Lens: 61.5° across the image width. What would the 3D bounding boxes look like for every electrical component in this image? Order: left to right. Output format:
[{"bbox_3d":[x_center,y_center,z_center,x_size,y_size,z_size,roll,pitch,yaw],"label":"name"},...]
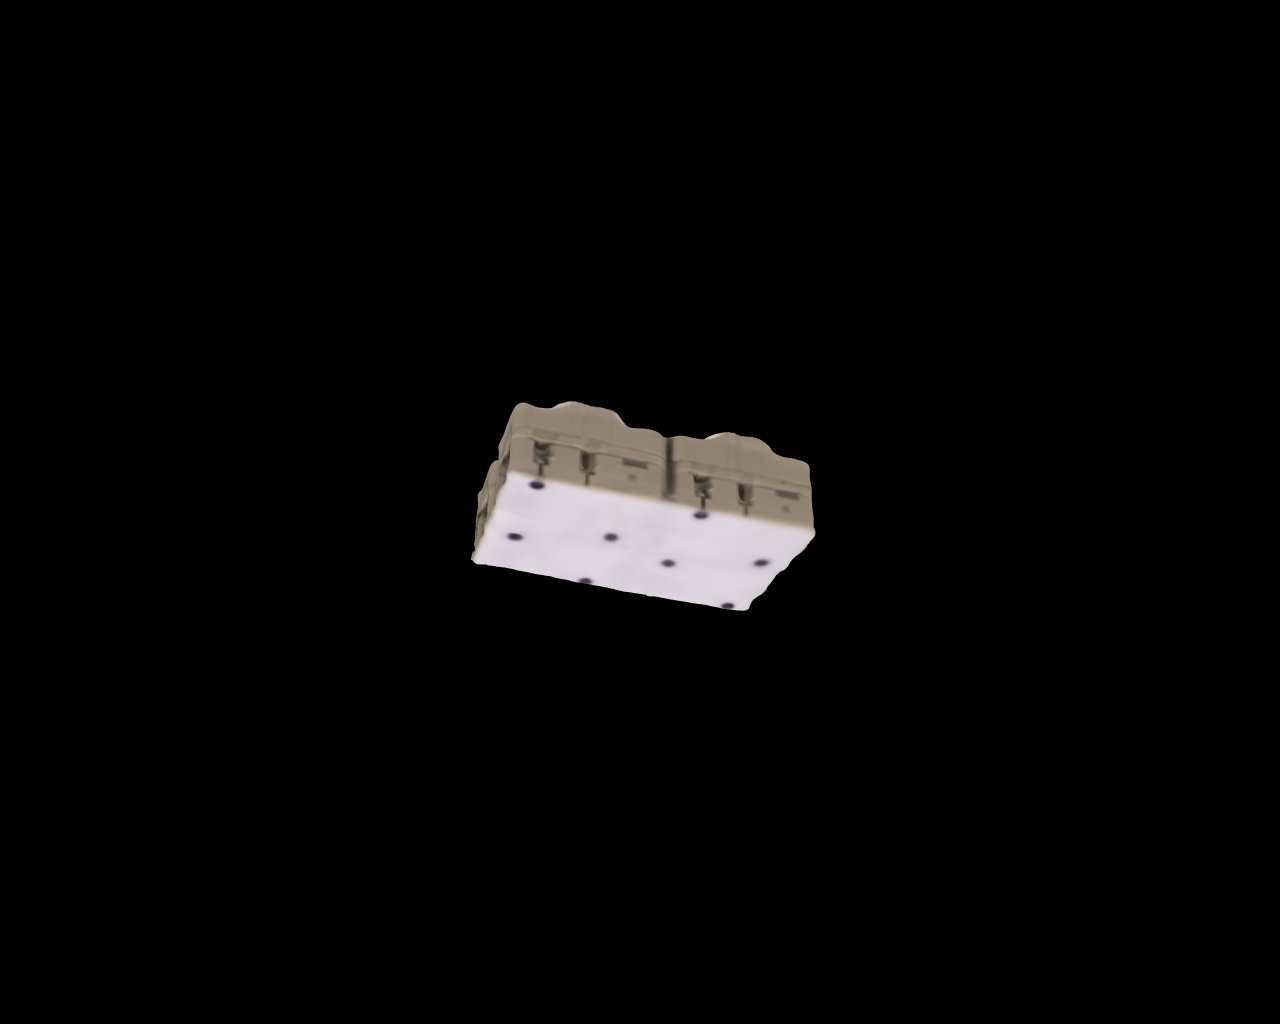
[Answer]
[{"bbox_3d":[0.001,-0.003,0.650,0.186,0.060,0.105,11,-35,-16],"label":"electrical component"}]
